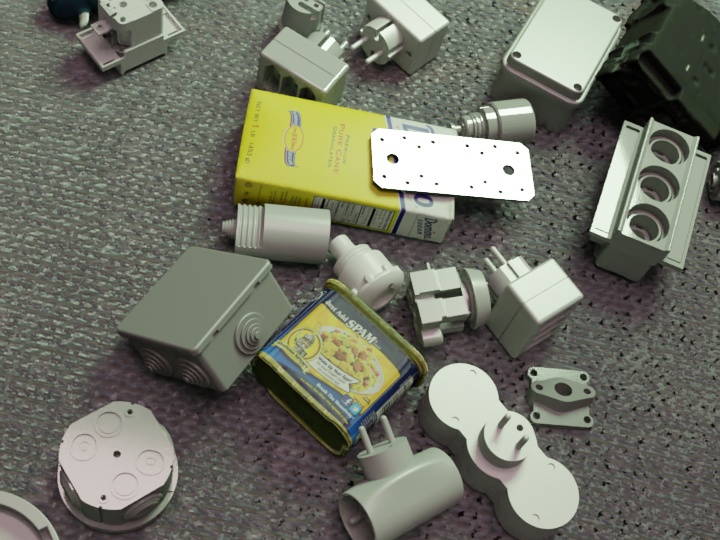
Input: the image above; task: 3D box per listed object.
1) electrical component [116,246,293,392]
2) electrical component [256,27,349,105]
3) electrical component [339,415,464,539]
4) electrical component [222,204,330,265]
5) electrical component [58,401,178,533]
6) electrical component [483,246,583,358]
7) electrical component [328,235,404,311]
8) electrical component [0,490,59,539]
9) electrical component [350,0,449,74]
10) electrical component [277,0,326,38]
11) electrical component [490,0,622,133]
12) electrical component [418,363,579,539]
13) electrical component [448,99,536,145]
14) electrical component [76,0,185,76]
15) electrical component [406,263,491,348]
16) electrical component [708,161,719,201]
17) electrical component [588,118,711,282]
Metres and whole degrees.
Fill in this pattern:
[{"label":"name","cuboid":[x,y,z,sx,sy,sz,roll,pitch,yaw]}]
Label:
[{"label":"electrical component","cuboid":[-0.108,0.034,0.764,0.100,0.048,0.099,10,51,41]},{"label":"electrical component","cuboid":[-0.039,-0.176,0.914,0.066,0.047,0.076,33,61,7]},{"label":"electrical component","cuboid":[0.022,0.141,0.741,0.077,0.043,0.079,-22,91,-30]},{"label":"electrical component","cuboid":[-0.066,-0.029,0.831,0.081,0.043,0.043,5,61,-8]},{"label":"electrical component","cuboid":[-0.162,0.131,0.721,0.080,0.051,0.080,5,61,-9]},{"label":"electrical component","cuboid":[0.122,0.016,0.831,0.047,0.065,0.076,-29,71,-23]},{"label":"electrical component","cuboid":[0.000,0.000,0.829,0.048,0.048,0.062,-29,64,-23]},{"label":"electrical component","cuboid":[-0.237,0.196,0.665,0.108,0.060,0.108,5,61,-9]},{"label":"electrical component","cuboid":[0.026,-0.206,0.943,0.077,0.047,0.066,-38,75,-26]},{"label":"electrical component","cuboid":[-0.050,-0.221,0.938,0.040,0.046,0.040,5,61,-9]},{"label":"electrical component","cuboid":[0.176,-0.189,0.958,0.078,0.057,0.113,29,60,6]},{"label":"electrical component","cuboid":[0.101,0.124,0.763,0.052,0.073,0.138,-32,72,-24]},{"label":"electrical component","cuboid":[0.113,-0.123,0.920,0.078,0.040,0.040,-9,64,-16]},{"label":"electrical component","cuboid":[-0.190,-0.204,0.891,0.081,0.063,0.042,-32,73,-25]},{"label":"electrical component","cuboid":[0.068,0.025,0.828,0.055,0.048,0.066,-9,64,-7]},{"label":"electrical component","cuboid":[0.338,-0.075,0.938,0.065,0.044,0.044,6,61,-2]},{"label":"electrical component","cuboid":[0.237,-0.056,0.894,0.079,0.063,0.121,23,60,2]}]
